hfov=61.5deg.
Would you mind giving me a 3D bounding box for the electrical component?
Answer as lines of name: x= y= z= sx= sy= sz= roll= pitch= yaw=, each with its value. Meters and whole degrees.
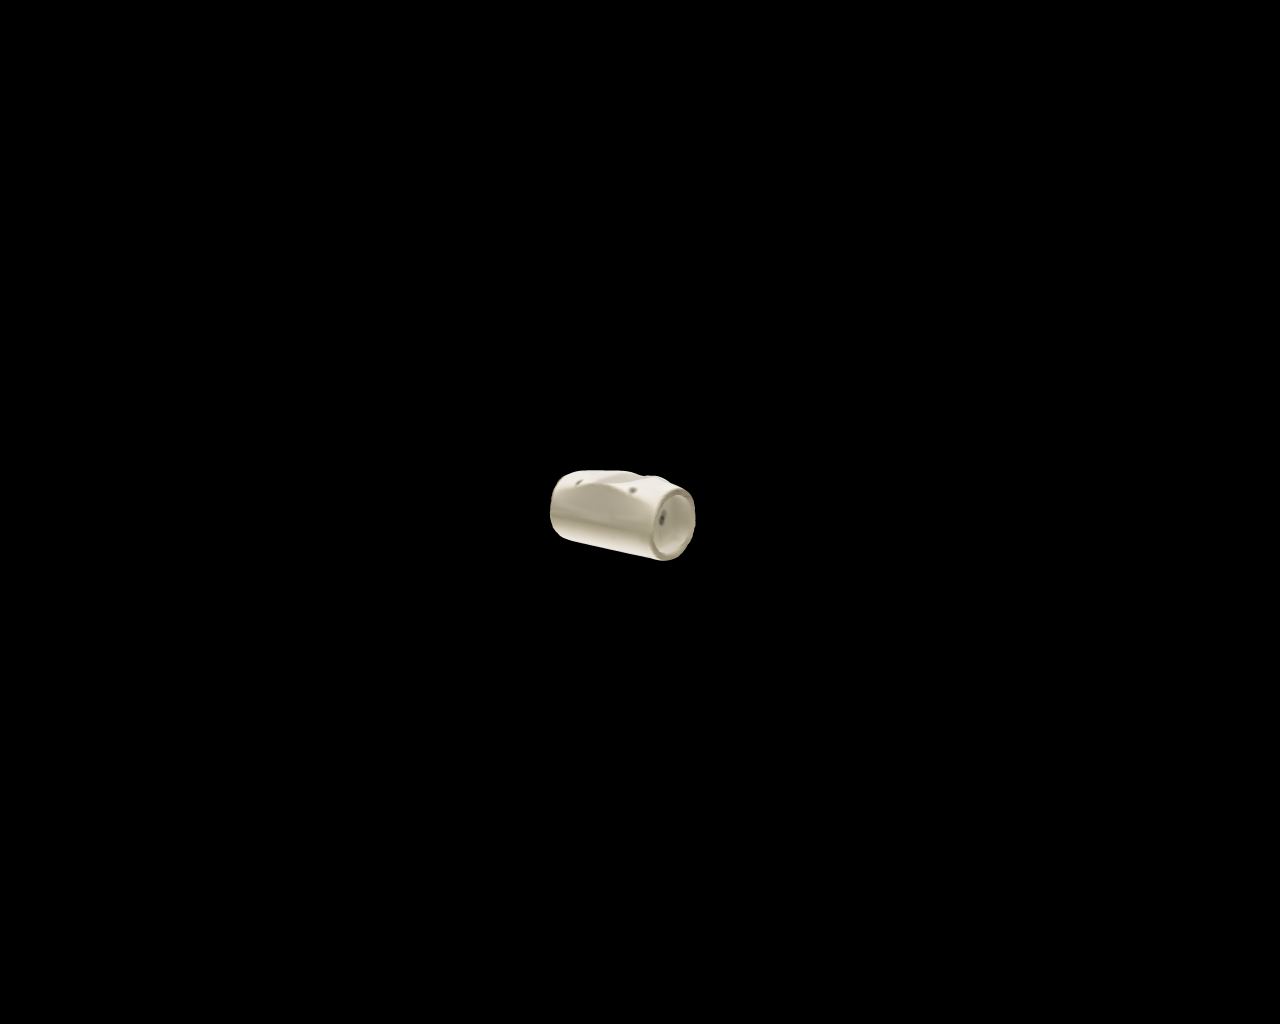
electrical component: x=0.001 y=-0.003 z=0.650 sx=0.077 sy=0.043 sz=0.079 roll=11 pitch=18 yaw=37
